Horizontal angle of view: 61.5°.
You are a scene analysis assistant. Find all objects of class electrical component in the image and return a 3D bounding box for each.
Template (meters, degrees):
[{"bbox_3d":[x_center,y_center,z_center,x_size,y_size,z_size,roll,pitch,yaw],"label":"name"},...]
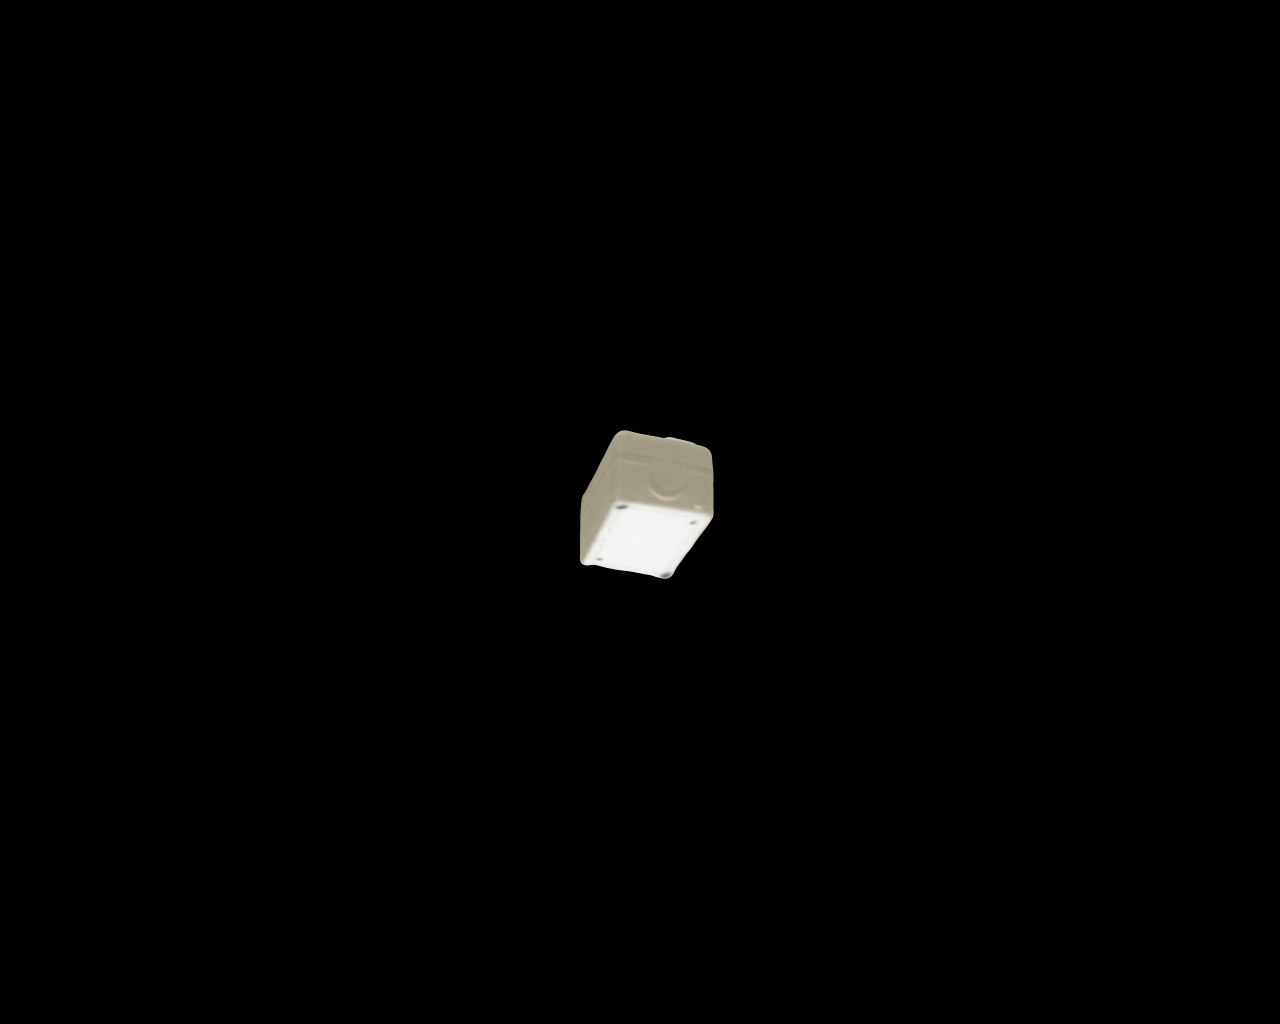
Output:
[{"bbox_3d":[0.001,-0.003,0.650,0.062,0.061,0.096,10,-34,-15],"label":"electrical component"}]
